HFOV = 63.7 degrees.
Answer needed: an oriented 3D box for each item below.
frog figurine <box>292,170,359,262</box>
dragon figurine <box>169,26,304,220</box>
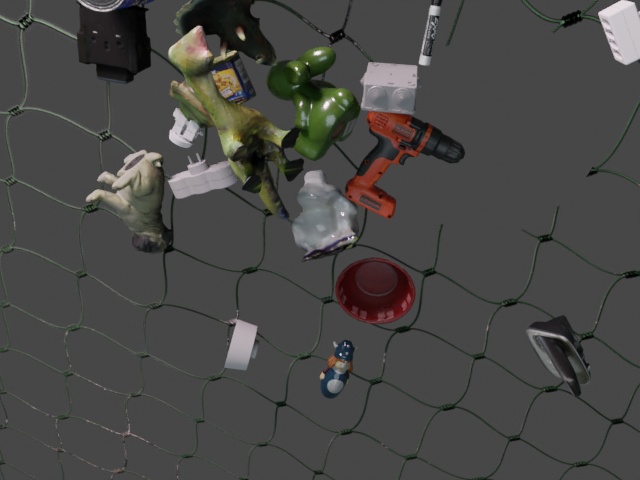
[{"bbox_3d":[0.003,-0.050,0.993,0.136,0.161,0.123,-27,-15,30],"label":"frog figurine"},{"bbox_3d":[-0.155,-0.182,0.869,0.123,0.245,0.402,-42,-18,-16],"label":"dragon figurine"}]
